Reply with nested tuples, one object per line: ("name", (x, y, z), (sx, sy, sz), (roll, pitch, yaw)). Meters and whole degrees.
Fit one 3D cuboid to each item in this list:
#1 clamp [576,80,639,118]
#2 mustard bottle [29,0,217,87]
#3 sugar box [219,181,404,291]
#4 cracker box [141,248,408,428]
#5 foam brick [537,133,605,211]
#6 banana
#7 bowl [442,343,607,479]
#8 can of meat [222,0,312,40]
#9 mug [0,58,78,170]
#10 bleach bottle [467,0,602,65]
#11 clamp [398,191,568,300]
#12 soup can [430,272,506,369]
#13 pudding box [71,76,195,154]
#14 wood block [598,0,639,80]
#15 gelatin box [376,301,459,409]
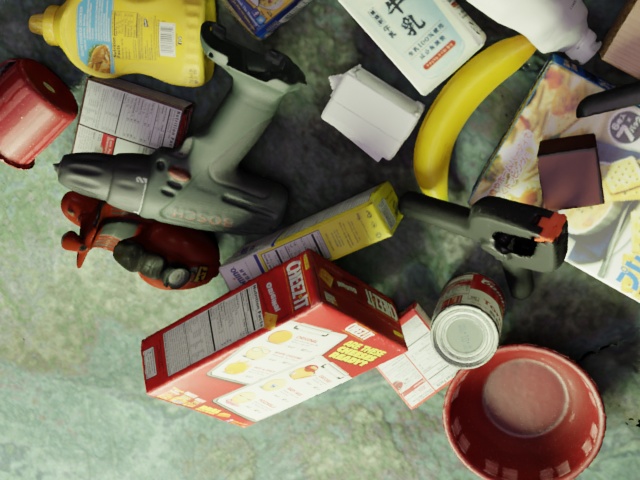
("clamp", (0.303, -0.128, 0.896), (0.120, 0.039, 0.171), (34, 105, -4))
("mustard bottle", (-0.202, -0.211, 1.075), (0.192, 0.058, 0.096), (7, 112, 11))
("sugar box", (-0.007, 0.002, 1.072), (0.176, 0.093, 0.048), (-26, 97, 19))
("cracker box", (-0.046, 0.104, 1.068), (0.214, 0.164, 0.072), (-29, 56, 22))
("foam brick", (0.220, -0.060, 0.938), (0.051, 0.078, 0.053), (-8, 101, 15))
("banana", (0.139, -0.119, 1.037), (0.069, 0.037, 0.198), (18, 112, -14))
("bowl", (0.208, 0.172, 1.090), (0.162, 0.055, 0.162), (3, 106, 12))
("can of meat", (-0.055, -0.256, 1.029), (0.084, 0.057, 0.102), (-36, 95, 21))
("mug", (-0.311, -0.142, 1.112), (0.081, 0.093, 0.117), (-40, 58, 15))
("bleach bottle", (0.150, -0.245, 0.951), (0.250, 0.102, 0.068), (40, 139, -9))
("clamp", (0.174, 0.004, 0.982), (0.164, 0.210, 0.036), (37, 77, -16))
("soup can", (0.147, 0.078, 1.054), (0.068, 0.102, 0.068), (3, 106, 12))
("pudding box", (-0.195, -0.115, 1.112), (0.113, 0.039, 0.090), (19, 109, 5))
("wood block", (0.361, -0.155, 0.944), (0.206, 0.090, 0.091), (29, 110, 3))
("gelatin box", (0.098, 0.121, 1.115), (0.073, 0.030, 0.089), (-39, 93, 18))
